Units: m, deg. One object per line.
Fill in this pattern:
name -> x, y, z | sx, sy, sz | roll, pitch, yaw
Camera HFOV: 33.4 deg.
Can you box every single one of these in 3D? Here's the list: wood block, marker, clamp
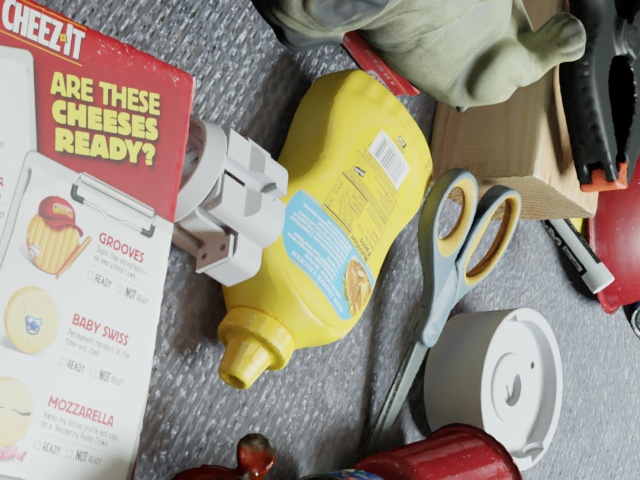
wood block -> 0.148, -0.125, 0.753 | 0.090, 0.090, 0.206 | 25, 71, -46
marker -> 0.175, -0.015, 0.793 | 0.020, 0.020, 0.121 | -15, 66, -49
clamp -> 0.183, -0.137, 0.696 | 0.164, 0.036, 0.210 | 28, 65, -44

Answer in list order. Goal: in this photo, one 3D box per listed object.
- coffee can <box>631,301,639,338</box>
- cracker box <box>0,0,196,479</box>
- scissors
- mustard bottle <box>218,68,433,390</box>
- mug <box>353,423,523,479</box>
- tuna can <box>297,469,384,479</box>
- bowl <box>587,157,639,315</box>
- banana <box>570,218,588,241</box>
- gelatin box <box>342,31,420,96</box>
coffee can -> 0.354, 0.028, 0.983 | 0.102, 0.103, 0.140 | 49, 54, -37
cracker box -> -0.142, 0.013, 0.422 | 0.163, 0.072, 0.213 | 19, 74, -49
scissors -> 0.061, 0.040, 0.660 | 0.201, 0.016, 0.096 | -55, 135, -13
mustard bottle -> -0.004, 0.001, 0.593 | 0.096, 0.058, 0.191 | 52, 52, -33
mug -> 0.061, 0.174, 0.656 | 0.081, 0.093, 0.117 | -3, 128, -44
tuna can -> 0.013, 0.170, 0.589 | 0.033, 0.086, 0.086 | 5, 85, -51
bowl -> 0.270, -0.017, 0.896 | 0.161, 0.055, 0.162 | 3, 87, -62
banana -> 0.186, -0.081, 0.837 | 0.069, 0.037, 0.198 | -14, 100, -49
gelatin box -> 0.047, -0.147, 0.680 | 0.073, 0.030, 0.089 | 44, 59, -41
